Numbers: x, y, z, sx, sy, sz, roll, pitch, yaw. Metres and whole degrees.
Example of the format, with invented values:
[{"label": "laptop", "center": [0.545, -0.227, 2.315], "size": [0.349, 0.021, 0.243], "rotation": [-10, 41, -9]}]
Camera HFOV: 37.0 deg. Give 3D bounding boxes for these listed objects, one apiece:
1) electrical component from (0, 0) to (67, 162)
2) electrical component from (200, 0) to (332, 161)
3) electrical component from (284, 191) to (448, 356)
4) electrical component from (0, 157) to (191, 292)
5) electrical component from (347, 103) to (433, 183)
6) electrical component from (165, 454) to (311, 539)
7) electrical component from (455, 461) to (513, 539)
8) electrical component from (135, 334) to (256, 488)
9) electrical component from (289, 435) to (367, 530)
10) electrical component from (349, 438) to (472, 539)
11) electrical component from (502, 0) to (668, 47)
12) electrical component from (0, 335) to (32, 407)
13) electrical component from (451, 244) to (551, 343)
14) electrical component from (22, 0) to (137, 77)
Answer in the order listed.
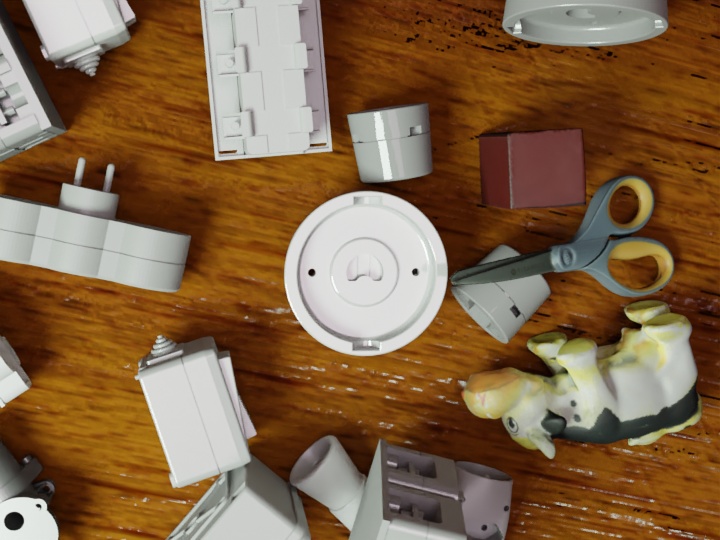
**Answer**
[{"label": "electrical component", "center": [-0.247, -0.142, 0.661], "size": [0.062, 0.089, 0.150], "rotation": [-26, 99, -6]}, {"label": "electrical component", "center": [-0.061, -0.136, 0.705], "size": [0.079, 0.063, 0.121], "rotation": [-6, 96, -9]}, {"label": "electrical component", "center": [0.000, 0.000, 0.729], "size": [0.108, 0.060, 0.108], "rotation": [-1, 95, -9]}, {"label": "electrical component", "center": [-0.179, -0.035, 0.701], "size": [0.138, 0.052, 0.073], "rotation": [12, 93, -11]}, {"label": "electrical component", "center": [0.022, -0.086, 0.729], "size": [0.055, 0.055, 0.047], "rotation": [-10, 100, -8]}, {"label": "electrical component", "center": [-0.090, 0.184, 0.707], "size": [0.056, 0.109, 0.108], "rotation": [41, 88, -8]}, {"label": "electrical component", "center": [0.061, 0.175, 0.763], "size": [0.079, 0.043, 0.077], "rotation": [14, 93, -9]}, {"label": "electrical component", "center": [-0.109, 0.086, 0.718], "size": [0.061, 0.062, 0.096], "rotation": [-18, 98, -7]}, {"label": "electrical component", "center": [-0.012, 0.153, 0.751], "size": [0.044, 0.044, 0.065], "rotation": [-45, 105, -3]}, {"label": "electrical component", "center": [0.017, 0.221, 0.696], "size": [0.060, 0.105, 0.186], "rotation": [15, 107, -4]}, {"label": "electrical component", "center": [0.151, -0.191, 0.715], "size": [0.108, 0.108, 0.060], "rotation": [3, 89, -9]}, {"label": "electrical component", "center": [-0.260, 0.059, 0.694], "size": [0.057, 0.058, 0.078], "rotation": [-34, 99, -8]}, {"label": "electrical component", "center": [0.099, 0.015, 0.750], "size": [0.047, 0.055, 0.055], "rotation": [-44, 100, -7]}, {"label": "electrical component", "center": [-0.181, -0.172, 0.683], "size": [0.061, 0.062, 0.096], "rotation": [-24, 98, -6]}]
